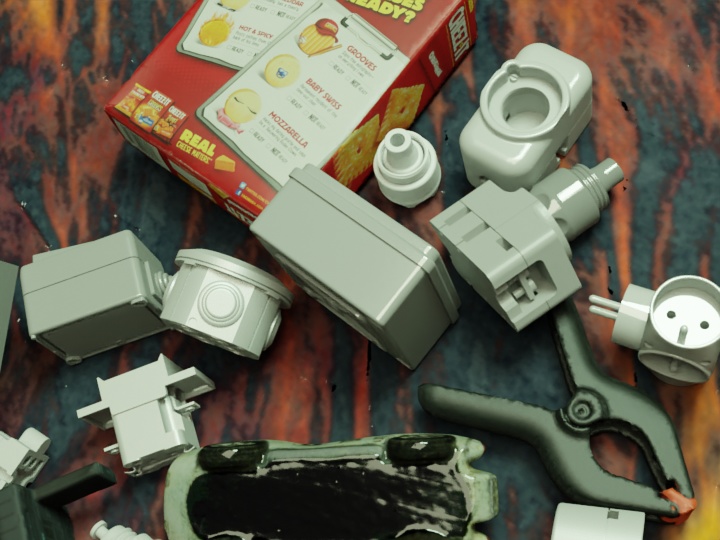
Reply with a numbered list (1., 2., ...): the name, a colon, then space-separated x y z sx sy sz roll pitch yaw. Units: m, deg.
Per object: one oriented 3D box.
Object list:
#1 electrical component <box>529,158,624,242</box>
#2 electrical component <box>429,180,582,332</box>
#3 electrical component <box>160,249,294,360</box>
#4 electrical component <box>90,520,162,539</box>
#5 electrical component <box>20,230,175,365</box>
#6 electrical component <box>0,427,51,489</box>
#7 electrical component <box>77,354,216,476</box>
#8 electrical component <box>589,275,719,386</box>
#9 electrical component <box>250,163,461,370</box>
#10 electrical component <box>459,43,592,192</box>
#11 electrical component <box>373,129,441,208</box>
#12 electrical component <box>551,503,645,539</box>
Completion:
1. electrical component: 0.140 -0.048 0.692 0.062 0.043 0.043 -35 66 -5
2. electrical component: 0.092 -0.013 0.664 0.056 0.050 0.089 -34 32 -3
3. electrical component: -0.087 0.022 0.693 0.080 0.080 0.051 17 79 18
4. electrical component: -0.134 0.181 0.658 0.078 0.040 0.040 33 78 22
5. electrical component: -0.170 0.014 0.722 0.096 0.061 0.061 -19 65 4
6. electrical component: -0.244 0.124 0.703 0.055 0.048 0.066 30 77 13
7. electrical component: -0.134 0.095 0.693 0.081 0.042 0.063 -21 69 4
8. electrical component: 0.173 0.032 0.633 0.079 0.077 0.044 18 73 18
9. electrical component: 0.000 0.000 0.667 0.109 0.108 0.056 36 82 22
10. electrical component: 0.110 -0.098 0.709 0.054 0.059 0.095 32 78 22
11. electrical component: 0.030 -0.071 0.714 0.043 0.062 0.043 -4 67 10
12. electrical component: 0.130 0.158 0.595 0.047 0.055 0.055 7 70 15
